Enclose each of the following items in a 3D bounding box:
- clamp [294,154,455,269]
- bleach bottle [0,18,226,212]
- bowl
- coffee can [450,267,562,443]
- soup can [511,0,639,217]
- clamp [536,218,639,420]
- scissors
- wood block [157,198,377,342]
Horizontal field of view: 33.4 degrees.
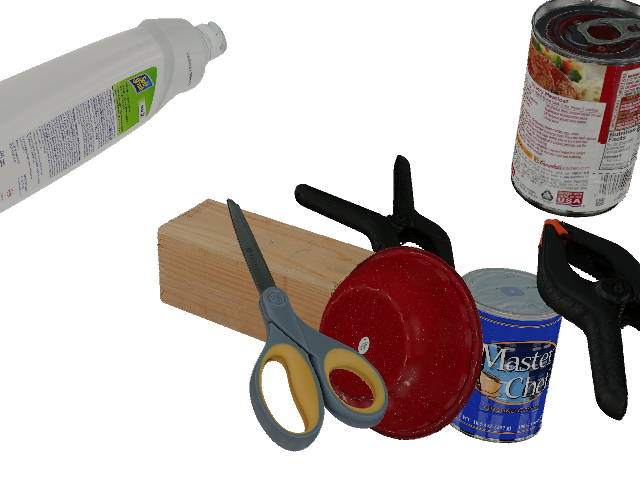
[{"bbox_3d":[0.077,-0.014,1.233,0.164,0.210,0.036,-13,-39,-26],"label":"clamp"},{"bbox_3d":[-0.184,-0.110,0.862,0.250,0.068,0.103,-32,-25,-26],"label":"bleach bottle"},{"bbox_3d":[0.051,0.084,0.875,0.162,0.162,0.055,0,-3,41],"label":"bowl"},{"bbox_3d":[0.177,0.111,1.045,0.103,0.140,0.103,5,23,-2],"label":"coffee can"},{"bbox_3d":[0.142,-0.071,0.578,0.068,0.102,0.068,0,41,0],"label":"soup can"},{"bbox_3d":[0.214,0.047,0.741,0.120,0.039,0.171,-3,45,-19],"label":"clamp"},{"bbox_3d":[-0.011,0.049,0.694,0.096,0.202,0.016,9,-46,-16],"label":"scissors"},{"bbox_3d":[-0.055,0.038,1.070,0.206,0.091,0.090,18,32,27],"label":"wood block"}]
